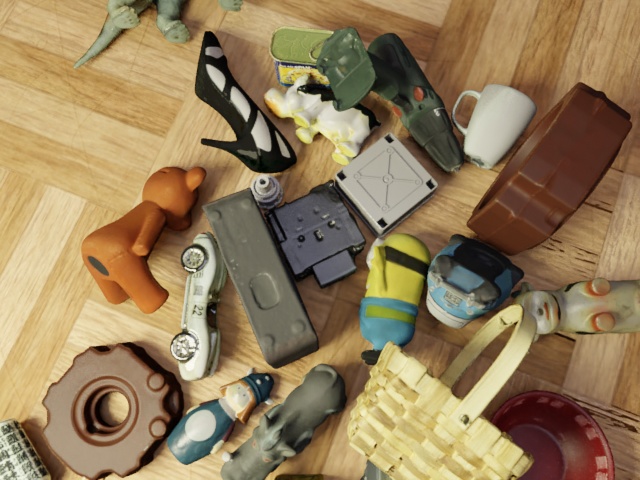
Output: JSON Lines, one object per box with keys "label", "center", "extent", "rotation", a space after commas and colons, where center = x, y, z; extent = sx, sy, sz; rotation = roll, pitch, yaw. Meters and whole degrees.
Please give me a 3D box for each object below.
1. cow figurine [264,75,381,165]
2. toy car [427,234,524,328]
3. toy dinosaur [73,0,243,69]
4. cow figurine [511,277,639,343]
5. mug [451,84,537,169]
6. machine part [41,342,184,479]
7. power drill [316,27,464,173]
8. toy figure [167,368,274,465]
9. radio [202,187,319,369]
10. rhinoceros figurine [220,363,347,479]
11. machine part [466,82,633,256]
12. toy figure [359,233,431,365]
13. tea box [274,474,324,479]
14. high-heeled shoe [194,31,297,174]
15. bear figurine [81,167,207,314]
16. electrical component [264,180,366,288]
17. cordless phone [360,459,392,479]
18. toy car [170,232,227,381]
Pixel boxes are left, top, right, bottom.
{"label": "cow figurine", "center": [0.003, -0.192, 0.798], "extent": [0.167, 0.068, 0.098], "rotation": [34, 74, 5]}
{"label": "toy car", "center": [0.192, 0.066, 0.712], "extent": [0.109, 0.161, 0.102], "rotation": [31, 120, 19]}
{"label": "toy dinosaur", "center": [-0.226, -0.423, 0.838], "extent": [0.405, 0.131, 0.192], "rotation": [-21, 61, 4]}
{"label": "cow figurine", "center": [0.342, 0.090, 0.711], "extent": [0.195, 0.127, 0.085], "rotation": [-1, 77, -14]}
{"label": "mug", "center": [0.243, -0.165, 0.782], "extent": [0.110, 0.081, 0.107], "rotation": [27, 88, 3]}
{"label": "machine part", "center": [-0.277, 0.225, 0.714], "extent": [0.179, 0.056, 0.179], "rotation": [0, 77, 2]}
{"label": "power drill", "center": [0.103, -0.201, 0.744], "extent": [0.207, 0.086, 0.232], "rotation": [-2, 63, -44]}
{"label": "toy figure", "center": [-0.126, 0.229, 0.708], "extent": [0.154, 0.058, 0.064], "rotation": [-38, 94, -11]}
{"label": "radio", "center": [-0.077, 0.051, 0.711], "extent": [0.073, 0.131, 0.229], "rotation": [-25, 78, -6]}
{"label": "rhinoceros figurine", "center": [-0.041, 0.240, 0.678], "extent": [0.190, 0.112, 0.073], "rotation": [-41, 82, -16]}
{"label": "machine part", "center": [0.293, -0.084, 0.699], "extent": [0.087, 0.201, 0.201], "rotation": [38, 80, 7]}
{"label": "toy figure", "center": [0.100, 0.079, 0.729], "extent": [0.089, 0.082, 0.180], "rotation": [10, 73, -8]}
{"label": "tea box", "center": [-0.027, 0.382, 0.651], "extent": [0.068, 0.098, 0.169], "rotation": [-2, 76, 0]}
{"label": "high-heeled shoe", "center": [-0.111, -0.213, 0.811], "extent": [0.145, 0.086, 0.249], "rotation": [4, 65, -22]}
{"label": "bear figurine", "center": [-0.231, -0.013, 0.752], "extent": [0.120, 0.131, 0.196], "rotation": [4, 41, 35]}
{"label": "electrical component", "center": [-0.002, -0.002, 0.760], "extent": [0.115, 0.058, 0.134], "rotation": [-28, 77, -3]}
{"label": "cordless phone", "center": [0.142, 0.341, 0.653], "extent": [0.184, 0.088, 0.147], "rotation": [7, 47, -7]}
{"label": "toy car", "center": [-0.160, 0.088, 0.733], "extent": [0.056, 0.073, 0.201], "rotation": [3, 77, 5]}
